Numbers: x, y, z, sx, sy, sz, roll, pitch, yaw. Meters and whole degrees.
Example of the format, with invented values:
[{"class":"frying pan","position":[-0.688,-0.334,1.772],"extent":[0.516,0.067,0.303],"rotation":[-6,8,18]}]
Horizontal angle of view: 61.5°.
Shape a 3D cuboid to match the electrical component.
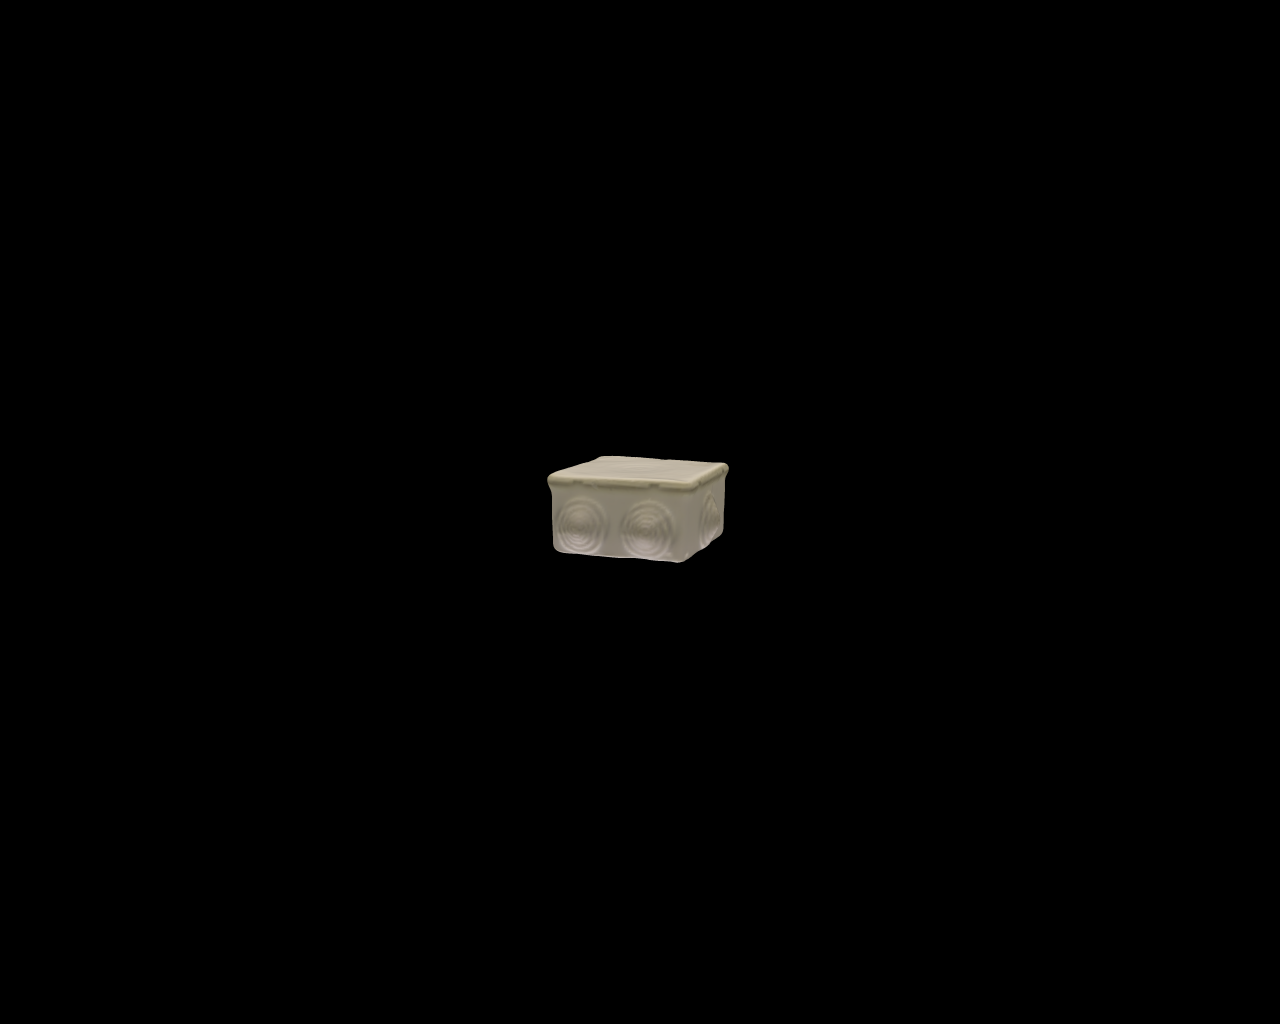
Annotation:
[{"class":"electrical component","position":[0.001,-0.003,0.650],"extent":[0.100,0.048,0.100],"rotation":[4,12,20]}]
